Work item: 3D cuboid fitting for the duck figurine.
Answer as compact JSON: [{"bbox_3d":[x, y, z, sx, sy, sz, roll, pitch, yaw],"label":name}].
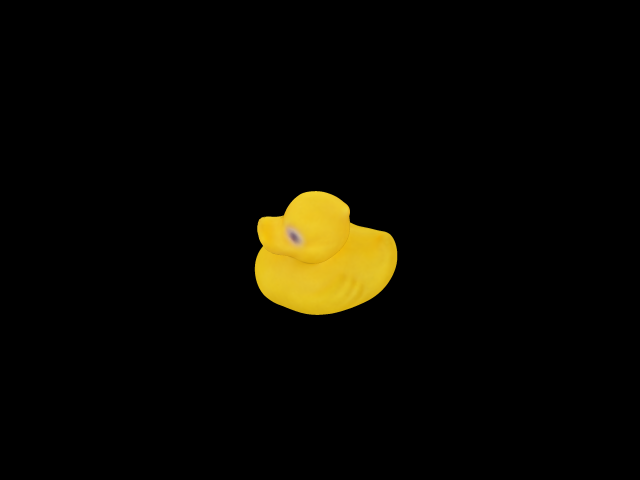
[{"bbox_3d":[0.004,0.001,0.400,0.104,0.086,0.077,-3,55,-2],"label":"duck figurine"}]
